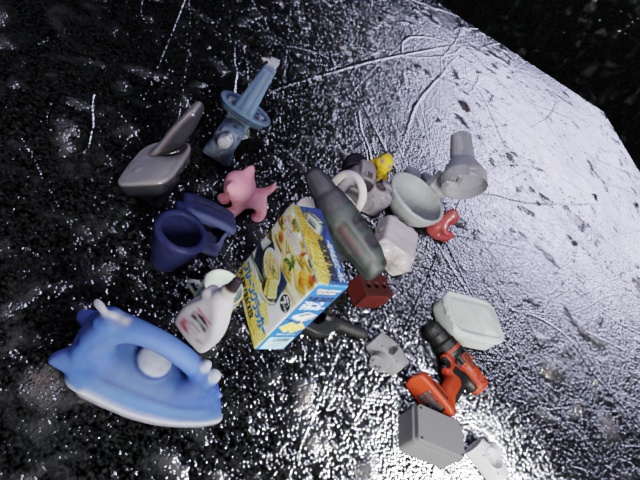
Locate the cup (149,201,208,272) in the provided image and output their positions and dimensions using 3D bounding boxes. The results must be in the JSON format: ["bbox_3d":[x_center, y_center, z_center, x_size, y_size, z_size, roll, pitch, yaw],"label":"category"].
[{"bbox_3d":[-0.250,-0.001,0.967,0.092,0.094,0.117,14,46,-31],"label":"cup"}]

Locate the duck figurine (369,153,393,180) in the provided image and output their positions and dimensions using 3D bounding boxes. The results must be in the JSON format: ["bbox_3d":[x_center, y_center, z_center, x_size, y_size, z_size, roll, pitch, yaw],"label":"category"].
[{"bbox_3d":[0.159,-0.192,1.498,0.078,0.086,0.104,33,39,-11],"label":"duck figurine"}]

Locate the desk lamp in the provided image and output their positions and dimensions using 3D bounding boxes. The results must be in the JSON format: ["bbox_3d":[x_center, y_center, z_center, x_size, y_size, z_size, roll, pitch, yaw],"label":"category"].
[{"bbox_3d":[0.340,-0.177,1.537,0.118,0.213,0.203,17,45,-28],"label":"desk lamp"}]

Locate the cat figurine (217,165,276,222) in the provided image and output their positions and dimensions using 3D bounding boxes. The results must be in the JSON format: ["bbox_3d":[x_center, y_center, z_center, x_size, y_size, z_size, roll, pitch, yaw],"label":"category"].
[{"bbox_3d":[-0.144,-0.097,1.127,0.128,0.117,0.067,1,54,-39],"label":"cat figurine"}]

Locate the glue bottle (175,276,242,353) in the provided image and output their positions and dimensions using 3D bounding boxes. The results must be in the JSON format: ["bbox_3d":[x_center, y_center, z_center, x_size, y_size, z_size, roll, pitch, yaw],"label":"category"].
[{"bbox_3d":[-0.163,0.105,0.881,0.078,0.173,0.037,46,39,5],"label":"glue bottle"}]

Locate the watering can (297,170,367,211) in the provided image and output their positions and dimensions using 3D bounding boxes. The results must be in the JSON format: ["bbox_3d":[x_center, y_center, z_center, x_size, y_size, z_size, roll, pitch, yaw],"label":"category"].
[{"bbox_3d":[0.023,-0.061,1.175,0.101,0.193,0.173,46,39,5],"label":"watering can"}]

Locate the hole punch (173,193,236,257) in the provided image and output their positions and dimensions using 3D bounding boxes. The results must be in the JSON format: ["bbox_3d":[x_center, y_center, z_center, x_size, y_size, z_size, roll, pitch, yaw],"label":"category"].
[{"bbox_3d":[-0.209,-0.041,1.042,0.109,0.091,0.101,24,42,-21],"label":"hole punch"}]

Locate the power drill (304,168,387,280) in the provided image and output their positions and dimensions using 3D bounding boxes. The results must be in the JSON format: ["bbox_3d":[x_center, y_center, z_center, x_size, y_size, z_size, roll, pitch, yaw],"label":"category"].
[{"bbox_3d":[0.010,0.004,1.093,0.229,0.208,0.076,45,39,4],"label":"power drill"}]

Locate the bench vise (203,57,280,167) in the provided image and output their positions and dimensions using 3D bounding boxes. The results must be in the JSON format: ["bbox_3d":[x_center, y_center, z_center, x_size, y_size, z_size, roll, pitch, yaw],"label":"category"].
[{"bbox_3d":[-0.148,-0.266,1.199,0.122,0.219,0.207,19,44,-26],"label":"bench vise"}]

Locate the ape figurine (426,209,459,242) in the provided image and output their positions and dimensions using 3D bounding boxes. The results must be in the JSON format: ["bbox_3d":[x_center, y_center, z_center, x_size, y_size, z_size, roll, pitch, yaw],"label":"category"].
[{"bbox_3d":[0.328,-0.045,1.501,0.076,0.092,0.077,22,43,-23],"label":"ape figurine"}]

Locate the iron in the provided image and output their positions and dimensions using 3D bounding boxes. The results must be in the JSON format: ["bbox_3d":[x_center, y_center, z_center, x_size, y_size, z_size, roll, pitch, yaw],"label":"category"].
[{"bbox_3d":[-0.224,0.171,0.793,0.259,0.141,0.118,30,40,-15],"label":"iron"}]

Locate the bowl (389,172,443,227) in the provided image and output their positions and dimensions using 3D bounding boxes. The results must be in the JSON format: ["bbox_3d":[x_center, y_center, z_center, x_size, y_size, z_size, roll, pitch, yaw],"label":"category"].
[{"bbox_3d":[0.232,-0.091,1.475,0.168,0.074,0.167,23,42,-23],"label":"bowl"}]

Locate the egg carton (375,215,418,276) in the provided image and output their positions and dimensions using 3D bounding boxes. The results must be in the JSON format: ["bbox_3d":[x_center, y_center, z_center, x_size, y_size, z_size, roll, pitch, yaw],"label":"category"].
[{"bbox_3d":[0.171,0.010,1.335,0.107,0.069,0.150,33,39,-12],"label":"egg carton"}]

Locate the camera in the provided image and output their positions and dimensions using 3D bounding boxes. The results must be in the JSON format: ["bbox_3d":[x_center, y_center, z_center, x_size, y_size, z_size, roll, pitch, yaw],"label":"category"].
[{"bbox_3d":[0.108,-0.150,1.404,0.143,0.100,0.137,24,42,-22],"label":"camera"}]

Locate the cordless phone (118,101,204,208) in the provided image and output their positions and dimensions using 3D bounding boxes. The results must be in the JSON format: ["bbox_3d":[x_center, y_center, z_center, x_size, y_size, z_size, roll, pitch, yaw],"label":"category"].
[{"bbox_3d":[-0.274,-0.161,1.023,0.094,0.184,0.147,29,40,-16],"label":"cordless phone"}]
